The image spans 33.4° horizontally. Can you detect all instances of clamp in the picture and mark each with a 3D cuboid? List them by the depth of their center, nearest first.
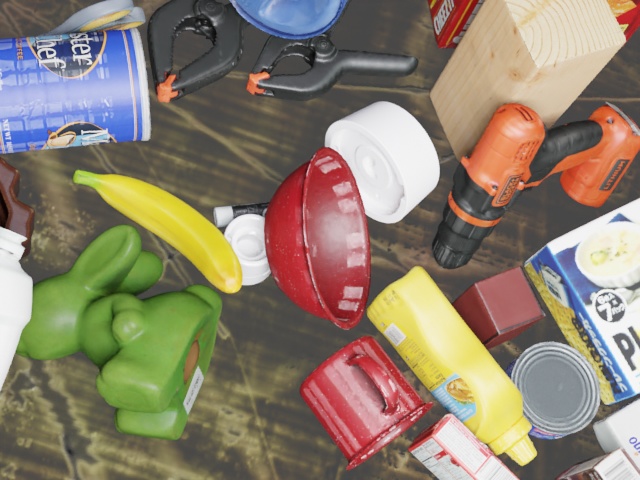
[{"bbox_3d":[-0.116,-0.227,1.048,0.164,0.036,0.209,31,64,2],"label":"clamp"},{"bbox_3d":[0.011,-0.180,1.055,0.171,0.039,0.120,-37,75,-16],"label":"clamp"}]

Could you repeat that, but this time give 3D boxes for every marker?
[{"bbox_3d":[-0.039,-0.028,1.000,0.121,0.020,0.020,-7,72,-13],"label":"marker"}]

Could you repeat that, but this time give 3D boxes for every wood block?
[{"bbox_3d":[0.183,-0.158,0.990,0.090,0.206,0.090,-17,74,-16],"label":"wood block"}]

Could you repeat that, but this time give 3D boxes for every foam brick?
[{"bbox_3d":[0.160,0.065,0.974,0.053,0.078,0.051,-20,75,-20],"label":"foam brick"}]

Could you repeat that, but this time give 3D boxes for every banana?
[{"bbox_3d":[-0.130,-0.009,0.937,0.198,0.037,0.069,31,28,25],"label":"banana"}]

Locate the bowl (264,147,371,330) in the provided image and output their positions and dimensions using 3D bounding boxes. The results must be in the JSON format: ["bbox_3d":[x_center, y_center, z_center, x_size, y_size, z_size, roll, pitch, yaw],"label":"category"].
[{"bbox_3d":[-0.006,0.001,0.945,0.055,0.162,0.162,-8,68,21],"label":"bowl"}]

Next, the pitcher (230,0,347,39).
[{"bbox_3d":[0.017,-0.313,1.030,0.149,0.145,0.242,34,52,-3],"label":"pitcher"}]

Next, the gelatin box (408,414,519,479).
[{"bbox_3d":[0.125,0.195,0.922,0.089,0.073,0.030,44,68,7],"label":"gelatin box"}]

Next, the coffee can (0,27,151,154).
[{"bbox_3d":[-0.229,-0.133,0.956,0.140,0.103,0.103,-7,72,-13],"label":"coffee can"}]

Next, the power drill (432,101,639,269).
[{"bbox_3d":[0.201,-0.054,0.998,0.187,0.185,0.057,-14,54,-35],"label":"power drill"}]

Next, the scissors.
[{"bbox_3d":[-0.253,-0.187,0.981,0.201,0.096,0.016,-20,90,-21],"label":"scissors"}]

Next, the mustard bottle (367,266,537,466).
[{"bbox_3d":[0.122,0.117,0.937,0.058,0.096,0.192,-34,80,-22],"label":"mustard bottle"}]

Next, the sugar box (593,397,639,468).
[{"bbox_3d":[0.349,0.170,0.991,0.176,0.048,0.093,-25,77,-15],"label":"sugar box"}]

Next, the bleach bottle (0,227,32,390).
[{"bbox_3d":[-0.303,0.105,0.840,0.102,0.068,0.251,23,83,-5],"label":"bleach bottle"}]

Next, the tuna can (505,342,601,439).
[{"bbox_3d":[0.211,0.139,0.980,0.086,0.034,0.086,4,69,-10],"label":"tuna can"}]

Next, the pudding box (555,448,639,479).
[{"bbox_3d":[0.263,0.241,0.923,0.039,0.090,0.113,-28,77,-21],"label":"pudding box"}]

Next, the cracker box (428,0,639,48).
[{"bbox_3d":[0.234,-0.259,1.060,0.213,0.164,0.072,-4,69,-13],"label":"cracker box"}]

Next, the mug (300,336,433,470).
[{"bbox_3d":[0.038,0.132,0.907,0.093,0.117,0.081,-33,74,-19],"label":"mug"}]
